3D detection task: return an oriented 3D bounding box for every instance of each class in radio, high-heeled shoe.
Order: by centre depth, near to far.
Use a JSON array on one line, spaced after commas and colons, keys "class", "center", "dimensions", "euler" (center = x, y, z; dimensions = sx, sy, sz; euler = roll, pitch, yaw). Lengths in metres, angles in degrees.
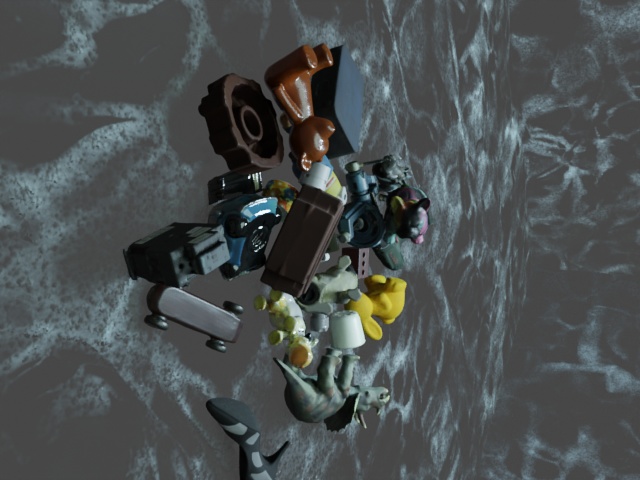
[{"class": "high-heeled shoe", "center": [-0.160, 0.393, 1.003], "dimensions": [0.145, 0.086, 0.248], "euler": [-48, 121, -3]}, {"class": "radio", "center": [0.036, -0.301, 1.158], "dimensions": [0.131, 0.073, 0.229], "euler": [51, 37, -47]}]

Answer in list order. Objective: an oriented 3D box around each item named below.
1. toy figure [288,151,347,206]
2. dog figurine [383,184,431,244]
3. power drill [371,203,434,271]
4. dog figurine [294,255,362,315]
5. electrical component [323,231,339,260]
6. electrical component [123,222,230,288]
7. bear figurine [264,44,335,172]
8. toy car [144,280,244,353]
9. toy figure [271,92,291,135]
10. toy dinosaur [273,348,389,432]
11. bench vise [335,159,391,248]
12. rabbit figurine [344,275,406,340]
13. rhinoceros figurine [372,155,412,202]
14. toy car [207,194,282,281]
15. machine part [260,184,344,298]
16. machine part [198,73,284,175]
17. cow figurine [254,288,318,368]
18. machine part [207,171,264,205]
[{"class": "toy figure", "center": [-0.005, -0.131, 1.151], "dimensions": [0.082, 0.089, 0.180], "euler": [-39, 125, -2]}, {"class": "dog figurine", "center": [0.212, -0.077, 1.290], "dimensions": [0.219, 0.109, 0.191], "euler": [81, 16, -70]}, {"class": "power drill", "center": [0.223, -0.032, 1.490], "dimensions": [0.207, 0.086, 0.231], "euler": [-49, 141, -21]}, {"class": "dog figurine", "center": [0.009, 0.110, 1.211], "dimensions": [0.190, 0.172, 0.121], "euler": [93, -10, -81]}, {"class": "electrical component", "center": [-0.001, -0.003, 1.166], "dimensions": [0.045, 0.078, 0.102], "euler": [-98, 166, -47]}, {"class": "electrical component", "center": [-0.203, 0.019, 0.796], "dimensions": [0.115, 0.134, 0.058], "euler": [-38, 124, -48]}, {"class": "bear figurine", "center": [-0.019, -0.234, 0.967], "dimensions": [0.195, 0.132, 0.120], "euler": [65, 29, -7]}, {"class": "toy car", "center": [-0.203, 0.122, 0.885], "dimensions": [0.202, 0.053, 0.089], "euler": [37, 67, -49]}, {"class": "toy figure", "center": [-0.061, -0.269, 1.066], "dimensions": [0.064, 0.058, 0.154], "euler": [-42, 133, -41]}, {"class": "toy dinosaur", "center": [-0.002, 0.339, 1.188], "dimensions": [0.404, 0.131, 0.192], "euler": [16, 80, -51]}, {"class": "bench vise", "center": [0.089, -0.067, 1.269], "dimensions": [0.240, 0.129, 0.223], "euler": [-46, 136, -59]}, {"class": "rabbit figurine", "center": [0.125, 0.170, 1.397], "dimensions": [0.173, 0.122, 0.162], "euler": [-2, 105, -44]}, {"class": "rhinoceros figurine", "center": [0.191, -0.160, 1.437], "dimensions": [0.190, 0.112, 0.073], "euler": [48, 56, -60]}, {"class": "toy car", "center": [-0.141, -0.017, 0.918], "dimensions": [0.109, 0.103, 0.161], "euler": [-22, 138, -48]}, {"class": "machine part", "center": [-0.028, 0.002, 1.018], "dimensions": [0.201, 0.087, 0.201], "euler": [-64, 178, 2]}, {"class": "machine part", "center": [-0.130, -0.195, 0.923], "dimensions": [0.179, 0.056, 0.179], "euler": [39, 43, -48]}, {"class": "cow figurine", "center": [-0.056, 0.175, 1.048], "dimensions": [0.167, 0.068, 0.098], "euler": [62, 14, 24]}, {"class": "machine part", "center": [-0.148, -0.104, 0.963], "dimensions": [0.139, 0.039, 0.084], "euler": [-36, 131, -53]}]
